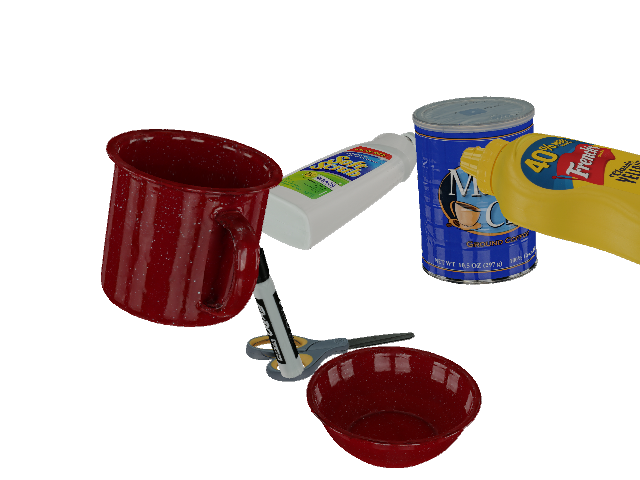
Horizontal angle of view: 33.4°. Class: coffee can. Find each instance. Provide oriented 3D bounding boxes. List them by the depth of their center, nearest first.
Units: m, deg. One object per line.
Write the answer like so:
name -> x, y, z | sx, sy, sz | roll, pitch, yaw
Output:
coffee can -> 0.135, -0.046, 0.928 | 0.103, 0.140, 0.103 | -5, 19, 2

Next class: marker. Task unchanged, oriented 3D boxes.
marker -> -0.037, 0.055, 0.824 | 0.020, 0.121, 0.020 | -13, 31, 7

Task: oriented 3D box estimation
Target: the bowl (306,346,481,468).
bowl -> 0.068, 0.163, 0.998 | 0.162, 0.055, 0.162 | -1, 26, 0

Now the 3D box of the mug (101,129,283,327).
mug -> -0.066, -0.002, 0.563 | 0.093, 0.081, 0.117 | -5, 27, -36

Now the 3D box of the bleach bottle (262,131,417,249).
bleach bottle -> 0.034, -0.079, 1.353 | 0.103, 0.068, 0.250 | 25, 43, 34

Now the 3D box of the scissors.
scissors -> 0.017, 0.129, 1.210 | 0.201, 0.016, 0.096 | 1, 25, -8

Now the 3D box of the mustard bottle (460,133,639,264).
mustard bottle -> 0.181, -0.033, 0.731 | 0.192, 0.058, 0.096 | 19, 38, 35
